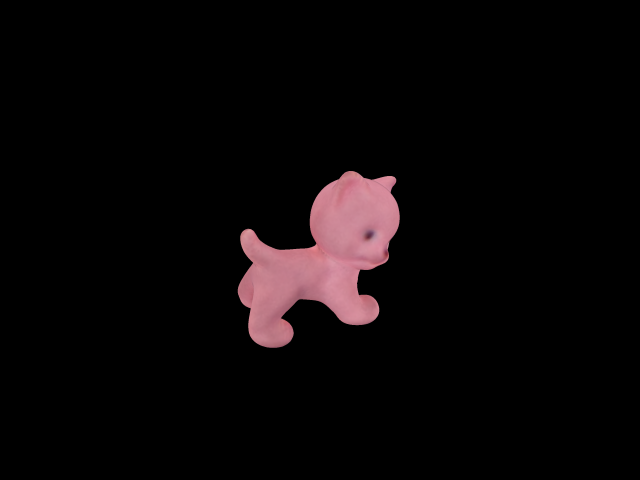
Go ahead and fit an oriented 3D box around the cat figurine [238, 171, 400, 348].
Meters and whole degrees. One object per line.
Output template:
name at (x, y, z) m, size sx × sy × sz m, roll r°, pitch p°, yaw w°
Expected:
cat figurine at (0.004, 0.001, 0.400) m, size 0.128 × 0.118 × 0.067 m, roll -13°, pitch 38°, yaw -18°
